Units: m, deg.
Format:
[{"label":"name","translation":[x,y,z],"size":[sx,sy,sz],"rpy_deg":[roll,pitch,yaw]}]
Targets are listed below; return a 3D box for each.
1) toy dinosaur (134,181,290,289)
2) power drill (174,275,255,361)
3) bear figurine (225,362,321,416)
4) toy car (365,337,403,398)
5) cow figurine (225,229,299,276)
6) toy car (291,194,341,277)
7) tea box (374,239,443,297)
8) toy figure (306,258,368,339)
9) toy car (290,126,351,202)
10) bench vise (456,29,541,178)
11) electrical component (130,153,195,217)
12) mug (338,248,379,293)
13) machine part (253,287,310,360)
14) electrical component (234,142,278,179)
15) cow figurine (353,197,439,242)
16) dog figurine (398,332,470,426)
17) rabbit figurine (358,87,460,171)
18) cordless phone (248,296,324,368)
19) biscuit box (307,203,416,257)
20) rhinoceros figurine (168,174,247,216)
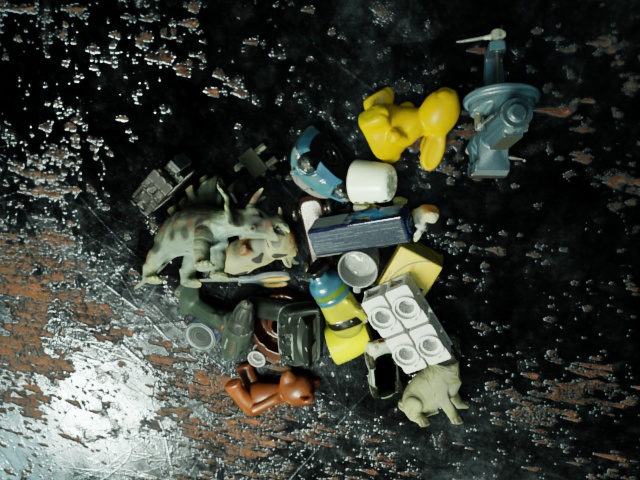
[{"label":"toy dinosaur","translation":[-0.262,-0.007,1.110],"size":[0.405,0.192,0.131],"rpy_deg":[-9,155,33]},{"label":"power drill","translation":[-0.233,0.165,1.229],"size":[0.207,0.086,0.231],"rpy_deg":[28,138,17]},{"label":"bear figurine","translation":[-0.108,0.352,1.297],"size":[0.196,0.120,0.131],"rpy_deg":[-23,101,21]},{"label":"toy car","translation":[0.143,0.290,1.207],"size":[0.073,0.056,0.201],"rpy_deg":[-14,132,-5]},{"label":"cow figurine","translation":[-0.130,0.025,1.170],"size":[0.195,0.085,0.127],"rpy_deg":[-25,146,36]},{"label":"toy car","translation":[-0.002,-0.003,1.147],"size":[0.089,0.053,0.201],"rpy_deg":[-11,114,6]},{"label":"tea box","translation":[0.176,0.088,1.129],"size":[0.098,0.068,0.169],"rpy_deg":[26,116,3]},{"label":"toy figure","translation":[0.031,0.127,1.135],"size":[0.089,0.082,0.180],"rpy_deg":[-32,111,11]},{"label":"toy car","translation":[0.000,-0.139,1.071],"size":[0.161,0.109,0.103],"rpy_deg":[42,140,-17]},{"label":"bench vise","translation":[0.300,-0.232,0.918],"size":[0.129,0.223,0.240],"rpy_deg":[-1,82,11]},{"label":"electrical component","translation":[-0.331,-0.126,1.152],"size":[0.058,0.115,0.134],"rpy_deg":[44,117,-11]},{"label":"mug","translation":[0.089,0.049,1.115],"size":[0.081,0.107,0.109],"rpy_deg":[4,118,15]},{"label":"machine part","translation":[-0.086,0.194,1.256],"size":[0.180,0.056,0.179],"rpy_deg":[5,113,13]},{"label":"electrical component","translation":[-0.137,-0.162,1.134],"size":[0.094,0.021,0.063],"rpy_deg":[-33,101,25]},{"label":"cow figurine","translation":[0.153,-0.034,1.083],"size":[0.168,0.068,0.098],"rpy_deg":[8,120,16]},{"label":"dog figurine","translation":[0.241,0.299,1.198],"size":[0.172,0.121,0.190],"rpy_deg":[-12,95,17]},{"label":"rabbit figurine","translation":[0.174,-0.206,0.974],"size":[0.173,0.122,0.162],"rpy_deg":[-20,111,22]},{"label":"cordless phone","translation":[-0.085,0.200,1.196],"size":[0.184,0.089,0.146],"rpy_deg":[9,113,24]},{"label":"biscuit box","translation":[0.080,-0.019,1.043],"size":[0.203,0.059,0.062],"rpy_deg":[-8,117,27]},{"label":"rhinoceros figurine","translation":[-0.242,-0.080,1.171],"size":[0.190,0.073,0.112],"rpy_deg":[-33,100,26]}]
